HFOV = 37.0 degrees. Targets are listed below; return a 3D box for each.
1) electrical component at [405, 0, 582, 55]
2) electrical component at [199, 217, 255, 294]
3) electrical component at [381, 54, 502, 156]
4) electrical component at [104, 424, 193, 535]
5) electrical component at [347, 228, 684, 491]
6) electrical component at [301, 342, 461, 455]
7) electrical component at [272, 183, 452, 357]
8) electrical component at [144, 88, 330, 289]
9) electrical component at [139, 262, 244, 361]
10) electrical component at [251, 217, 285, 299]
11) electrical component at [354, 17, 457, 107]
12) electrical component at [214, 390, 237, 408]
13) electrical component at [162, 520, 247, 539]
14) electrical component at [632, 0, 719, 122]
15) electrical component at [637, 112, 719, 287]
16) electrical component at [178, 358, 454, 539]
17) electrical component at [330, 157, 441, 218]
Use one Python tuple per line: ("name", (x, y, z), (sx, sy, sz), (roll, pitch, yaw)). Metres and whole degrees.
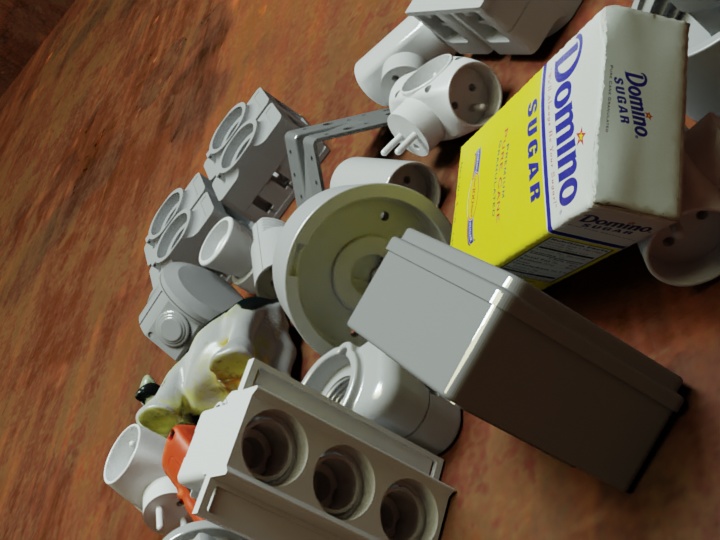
("electrical component", (0.124, -0.237, 0.733), (0.186, 0.060, 0.105), (-59, 26, -3))
("electrical component", (-0.094, -0.010, 0.862), (0.045, 0.055, 0.045), (-40, 31, 31))
("electrical component", (0.045, -0.104, 0.727), (0.079, 0.044, 0.077), (-46, 22, -18))
("electrical component", (-0.127, 0.149, 0.718), (0.044, 0.077, 0.079), (-49, 28, 16))
("electrical component", (0.066, 0.037, 0.476), (0.056, 0.109, 0.109), (-60, 26, 0))
("electrical component", (0.002, 0.080, 0.593), (0.095, 0.059, 0.053), (-38, 32, 34))
("electrical component", (0.000, 0.000, 0.637), (0.108, 0.108, 0.060), (-58, 20, -2))
("electrical component", (-0.118, -0.064, 0.955), (0.186, 0.060, 0.105), (-52, 27, 10))
("electrical component", (-0.130, 0.035, 0.848), (0.051, 0.080, 0.080), (-54, 26, 19))
("electrical component", (-0.061, -0.010, 0.818), (0.043, 0.043, 0.081), (-47, 28, 19))
("electrical component", (0.035, -0.151, 0.809), (0.077, 0.043, 0.079), (-36, 34, 36))
("electrical component", (-0.052, 0.099, 0.639), (0.043, 0.081, 0.043), (-40, 32, 31))
("electrical component", (-0.074, 0.160, 0.525), (0.078, 0.058, 0.057), (-49, 25, 9))
("electrical component", (0.179, -0.131, 0.519), (0.108, 0.060, 0.108), (-40, 31, 30))
("electrical component", (0.154, -0.044, 0.485), (0.079, 0.044, 0.077), (-43, 29, 26))
("electrical component", (-0.023, 0.108, 0.535), (0.063, 0.121, 0.078), (-23, 42, 53))
("electrical component", (0.010, -0.037, 0.728), (0.077, 0.043, 0.079), (15, 82, 60))
